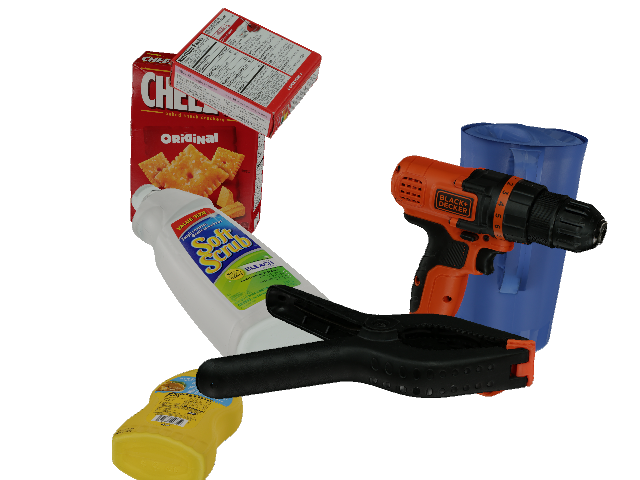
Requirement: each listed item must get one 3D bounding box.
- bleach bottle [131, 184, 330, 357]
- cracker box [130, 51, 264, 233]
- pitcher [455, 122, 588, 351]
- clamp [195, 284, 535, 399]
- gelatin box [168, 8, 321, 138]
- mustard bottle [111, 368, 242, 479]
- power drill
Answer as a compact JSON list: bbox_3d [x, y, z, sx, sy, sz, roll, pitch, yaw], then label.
[{"bbox_3d":[-0.101,0.022,0.949,0.102,0.068,0.251,-21,42,-32],"label":"bleach bottle"},{"bbox_3d":[-0.155,-0.122,1.359,0.164,0.214,0.072,7,23,4],"label":"cracker box"},{"bbox_3d":[0.206,-0.001,1.152,0.148,0.243,0.145,-9,20,-38],"label":"pitcher"},{"bbox_3d":[0.036,0.068,0.716,0.210,0.036,0.164,2,18,7],"label":"clamp"},{"bbox_3d":[-0.055,-0.124,0.782,0.089,0.073,0.030,27,-36,10],"label":"gelatin box"},{"bbox_3d":[-0.132,0.177,1.083,0.096,0.058,0.191,7,20,12],"label":"mustard bottle"},{"bbox_3d":[0.137,0.032,0.896,0.185,0.188,0.057,19,24,30],"label":"power drill"}]
